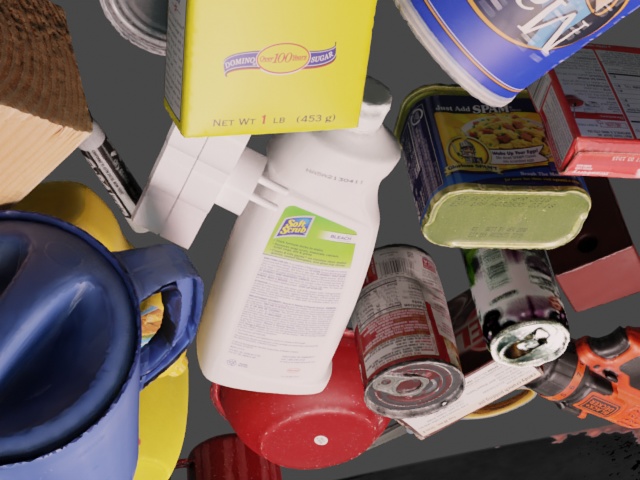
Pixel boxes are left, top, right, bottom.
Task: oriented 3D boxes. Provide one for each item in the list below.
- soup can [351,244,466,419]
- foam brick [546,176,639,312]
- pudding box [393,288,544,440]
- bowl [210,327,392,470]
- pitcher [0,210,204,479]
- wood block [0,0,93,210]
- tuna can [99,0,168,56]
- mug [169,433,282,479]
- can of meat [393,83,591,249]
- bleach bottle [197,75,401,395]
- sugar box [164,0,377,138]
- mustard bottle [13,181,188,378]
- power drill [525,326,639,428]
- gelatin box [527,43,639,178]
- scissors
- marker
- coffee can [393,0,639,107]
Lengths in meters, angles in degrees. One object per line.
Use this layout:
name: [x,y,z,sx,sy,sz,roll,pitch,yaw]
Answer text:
soup can: [0.056,0.061,0.732,0.068,0.102,0.068,-5,140,-5]
foam brick: [0.175,-0.003,0.698,0.053,0.078,0.051,-22,140,16]
pudding box: [0.105,0.081,0.770,0.039,0.090,0.114,41,121,-21]
bowl: [-0.005,0.136,0.848,0.162,0.055,0.162,-6,141,-5]
pitcher: [-0.154,0.090,0.615,0.149,0.145,0.243,13,154,0]
wood block: [-0.222,-0.042,0.555,0.206,0.090,0.090,-36,147,28]
tuna can: [-0.067,-0.134,0.530,0.086,0.034,0.086,-5,140,-4]
mug: [-0.082,0.217,0.908,0.117,0.081,0.093,13,135,-25]
can of meat: [0.102,-0.043,0.631,0.102,0.084,0.057,0,140,-12]
bleach bottle: [-0.004,0.001,0.682,0.102,0.068,0.251,7,136,-19]
sugar box: [-0.018,-0.135,0.480,0.093,0.048,0.176,-6,126,-21]
mustard bottle: [-0.142,0.040,0.704,0.096,0.058,0.191,-20,139,16]
power drill: [0.239,0.067,0.812,0.184,0.057,0.188,23,132,-29]
gelatin box: [0.161,-0.073,0.601,0.073,0.089,0.030,2,138,-13]
scissors: [0.082,0.143,0.903,0.202,0.016,0.096,-18,138,11]
marker: [-0.128,-0.047,0.634,0.020,0.020,0.121,-16,140,8]
coffee can: [0.112,-0.144,0.498,0.140,0.103,0.102,-35,134,28]
